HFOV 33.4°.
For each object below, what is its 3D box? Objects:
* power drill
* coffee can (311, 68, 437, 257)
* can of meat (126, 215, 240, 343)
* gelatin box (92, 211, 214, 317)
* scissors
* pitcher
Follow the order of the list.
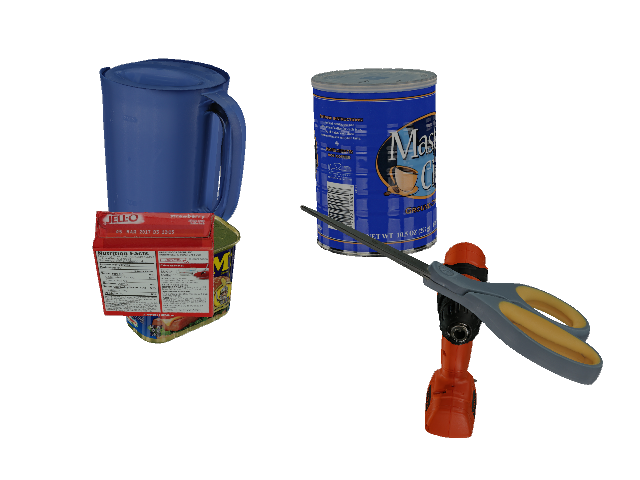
[{"bbox_3d":[0.148,0.116,1.149,0.057,0.188,0.184,8,25,8],"label":"power drill"},{"bbox_3d":[0.046,-0.067,0.888,0.103,0.140,0.103,-2,16,0],"label":"coffee can"},{"bbox_3d":[-0.124,0.034,0.947,0.101,0.084,0.058,-22,42,-39],"label":"can of meat"},{"bbox_3d":[-0.104,0.016,0.681,0.073,0.030,0.089,1,-33,-5],"label":"gelatin box"},{"bbox_3d":[0.088,0.023,0.665,0.202,0.016,0.096,34,23,18],"label":"scissors"},{"bbox_3d":[-0.159,-0.063,1.132,0.145,0.243,0.149,0,23,-10],"label":"pitcher"}]
